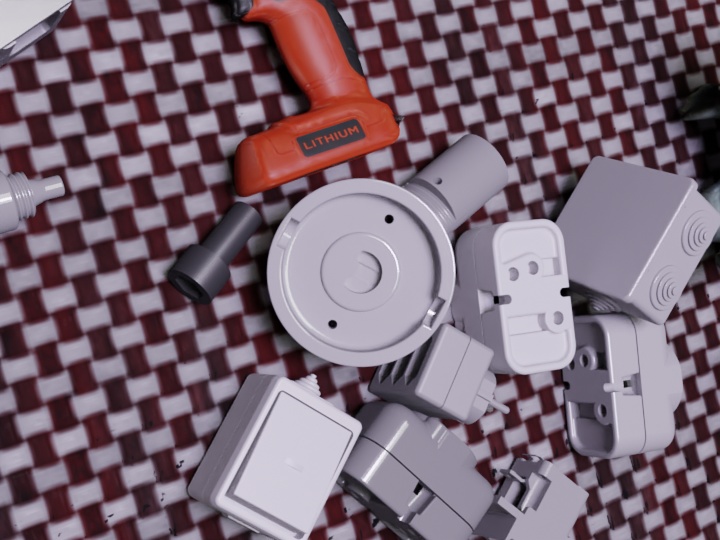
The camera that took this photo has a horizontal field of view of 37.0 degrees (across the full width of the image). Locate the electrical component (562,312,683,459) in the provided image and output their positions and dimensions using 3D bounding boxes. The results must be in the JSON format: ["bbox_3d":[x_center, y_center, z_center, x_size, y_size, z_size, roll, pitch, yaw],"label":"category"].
[{"bbox_3d":[0.178,0.076,0.734,0.059,0.054,0.095,-4,88,-26],"label":"electrical component"}]

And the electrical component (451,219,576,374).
[{"bbox_3d":[0.097,0.018,0.696,0.054,0.059,0.095,-6,89,-26],"label":"electrical component"}]

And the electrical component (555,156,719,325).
[{"bbox_3d":[0.177,-0.019,0.708,0.048,0.100,0.099,34,85,-37],"label":"electrical component"}]

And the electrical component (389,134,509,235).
[{"bbox_3d":[0.052,-0.047,0.688,0.081,0.043,0.043,-40,103,-22],"label":"electrical component"}]

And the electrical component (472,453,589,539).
[{"bbox_3d":[0.113,0.159,0.703,0.081,0.042,0.063,41,69,-18],"label":"electrical component"}]

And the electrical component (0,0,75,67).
[{"bbox_3d":[-0.236,-0.126,0.545,0.150,0.062,0.089,-42,104,-22],"label":"electrical component"}]

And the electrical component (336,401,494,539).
[{"bbox_3d":[0.032,0.126,0.660,0.095,0.054,0.059,44,70,-17],"label":"electrical component"}]

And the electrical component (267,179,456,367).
[{"bbox_3d":[0.000,0.000,0.643,0.108,0.060,0.108,0,94,-2],"label":"electrical component"}]

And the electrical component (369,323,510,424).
[{"bbox_3d":[0.058,0.071,0.669,0.077,0.066,0.047,30,74,-20],"label":"electrical component"}]

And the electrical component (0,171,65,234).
[{"bbox_3d":[-0.190,-0.038,0.576,0.061,0.035,0.035,-19,95,-28],"label":"electrical component"}]

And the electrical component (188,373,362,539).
[{"bbox_3d":[-0.045,0.103,0.621,0.062,0.061,0.096,33,73,-20],"label":"electrical component"}]
